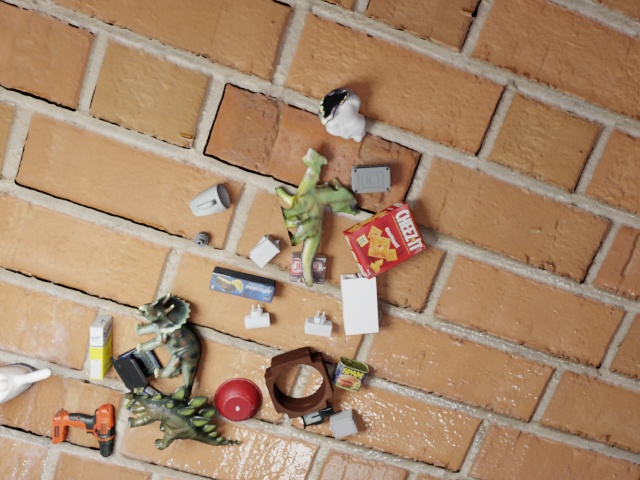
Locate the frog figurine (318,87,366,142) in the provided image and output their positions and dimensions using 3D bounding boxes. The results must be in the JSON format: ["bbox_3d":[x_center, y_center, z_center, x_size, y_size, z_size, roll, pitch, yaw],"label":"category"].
[{"bbox_3d":[0.077,-0.368,1.522,0.158,0.124,0.137,25,93,-46],"label":"frog figurine"}]

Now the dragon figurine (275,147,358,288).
[{"bbox_3d":[0.005,-0.079,1.569,0.243,0.123,0.406,-20,104,-8],"label":"dragon figurine"}]

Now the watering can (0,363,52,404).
[{"bbox_3d":[-0.934,0.430,1.551,0.348,0.223,0.104,-15,87,-1],"label":"watering can"}]
